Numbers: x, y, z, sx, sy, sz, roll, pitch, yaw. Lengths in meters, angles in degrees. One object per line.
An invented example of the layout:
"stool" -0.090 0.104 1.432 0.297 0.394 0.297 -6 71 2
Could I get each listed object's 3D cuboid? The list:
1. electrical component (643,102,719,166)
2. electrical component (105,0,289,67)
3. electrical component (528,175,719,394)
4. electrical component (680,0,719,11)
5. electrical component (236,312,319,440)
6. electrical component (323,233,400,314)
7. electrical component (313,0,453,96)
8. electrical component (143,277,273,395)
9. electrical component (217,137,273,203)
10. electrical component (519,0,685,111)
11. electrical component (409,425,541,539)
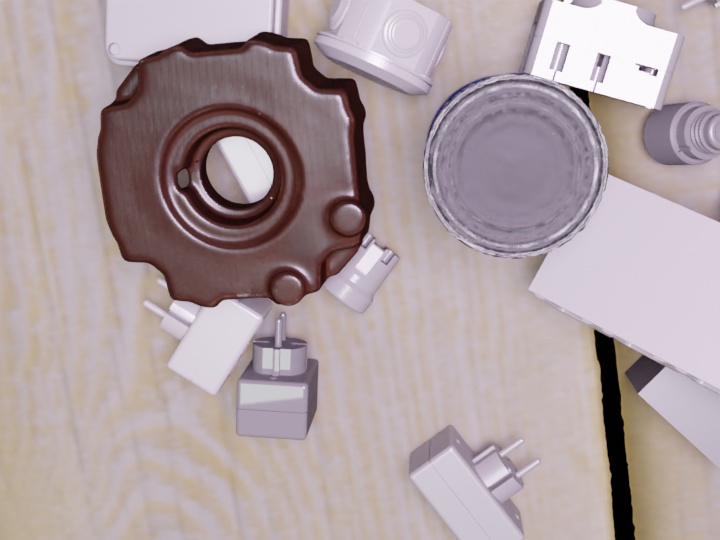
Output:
"electrical component" 0.213 -0.086 0.680 0.040 0.078 0.040 -2 95 -18
"electrical component" -0.105 -0.169 0.697 0.113 0.057 0.078 4 100 3
"electrical component" 0.197 0.012 0.667 0.150 0.062 0.089 30 92 32
"electrical component" 0.233 -0.190 0.673 0.077 0.047 0.065 -25 97 8
"electrical component" -0.055 0.068 0.731 0.047 0.065 0.076 3 100 4
"electrical component" 0.000 0.000 0.729 0.040 0.040 0.046 38 94 -3
"electrical component" 0.015 -0.146 0.682 0.080 0.080 0.051 24 96 0
"electrical component" -0.111 0.034 0.738 0.077 0.047 0.065 32 101 -2
"electrical component" -0.049 -0.085 0.710 0.076 0.047 0.083 -27 101 7
"electrical component" 0.154 -0.141 0.686 0.089 0.050 0.055 16 101 1
"electrical component" 0.088 0.145 0.743 0.076 0.047 0.083 -37 95 9
